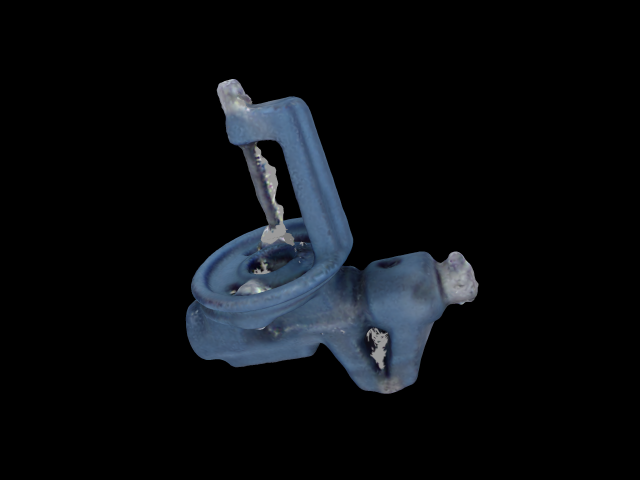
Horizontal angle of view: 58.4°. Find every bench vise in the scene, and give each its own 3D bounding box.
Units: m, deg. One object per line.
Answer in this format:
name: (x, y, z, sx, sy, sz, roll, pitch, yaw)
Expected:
bench vise: (0.002, -0.004, 0.411, 0.207, 0.220, 0.121, -5, 28, -9)
